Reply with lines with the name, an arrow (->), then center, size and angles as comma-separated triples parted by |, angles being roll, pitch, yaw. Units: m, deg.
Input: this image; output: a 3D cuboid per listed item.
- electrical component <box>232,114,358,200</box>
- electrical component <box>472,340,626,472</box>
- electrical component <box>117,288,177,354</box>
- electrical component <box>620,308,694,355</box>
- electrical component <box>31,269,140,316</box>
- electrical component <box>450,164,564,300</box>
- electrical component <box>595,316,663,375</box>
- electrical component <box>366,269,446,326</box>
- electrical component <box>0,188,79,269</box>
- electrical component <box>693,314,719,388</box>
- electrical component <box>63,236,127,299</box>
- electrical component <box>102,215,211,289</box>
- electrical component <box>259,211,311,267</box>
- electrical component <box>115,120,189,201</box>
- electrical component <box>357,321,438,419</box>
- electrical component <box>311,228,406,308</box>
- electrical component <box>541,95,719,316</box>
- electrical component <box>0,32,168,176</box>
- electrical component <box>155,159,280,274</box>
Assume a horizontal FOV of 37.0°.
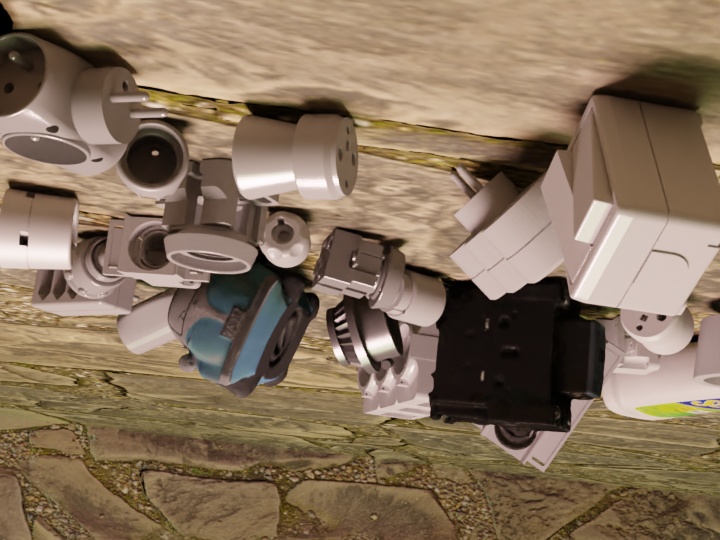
electrical component -> -0.033, -0.059, 0.558 | 0.055, 0.045, 0.045 | 2, 165, 16
electrical component -> 0.157, 0.096, 0.909 | 0.079, 0.121, 0.063 | 34, -169, 10
electrical component -> -0.169, 0.038, 0.980 | 0.077, 0.043, 0.079 | -23, -174, 19
electrical component -> 0.228, 0.038, 0.826 | 0.045, 0.045, 0.055 | -2, 163, 30
electrical component -> -0.223, 0.016, 0.926 | 0.083, 0.047, 0.076 | -3, 163, 32
electrical component -> 0.078, -0.030, 0.608 | 0.073, 0.052, 0.138 | 47, 170, 1
electrical component -> 0.232, 0.070, 0.959 | 0.064, 0.042, 0.081 | 4, 167, -5
electrical component -> 0.032, 0.019, 0.841 | 0.078, 0.040, 0.040 | 17, 162, -36
electrical component -> -0.222, -0.027, 0.745 | 0.047, 0.055, 0.055 | 5, 166, -10
electrical component -> 0.316, 0.059, 0.835 | 0.108, 0.060, 0.108 | 5, 168, 1
electrical component -> -0.199, -0.006, 0.837 | 0.048, 0.048, 0.062 | 16, 156, -34
electrical component -> -0.144, -0.012, 0.796 | 0.081, 0.042, 0.064 | 4, 169, 11
electrical component -> -0.051, -0.018, 0.746 | 0.035, 0.035, 0.061 | 5, 168, 3
electrical component -> -0.117, -0.059, 0.603 | 0.040, 0.040, 0.046 | 8, 172, -9
electrical component -> 0.050, 0.084, 0.991 | 0.062, 0.089, 0.150 | 10, 165, -15
electrical component -> 0.000, 0.000, 0.774 | 0.055, 0.048, 0.066 | 17, 164, -11
electrical component -> 0.123, -0.036, 0.499 | 0.061, 0.096, 0.061 | 9, 136, -8
electrical component -> -0.133, -0.079, 0.522 | 0.079, 0.044, 0.077 | 1, 165, 18
electrical component -> -0.090, -0.031, 0.663 | 0.078, 0.057, 0.058 | -1, 164, 27
